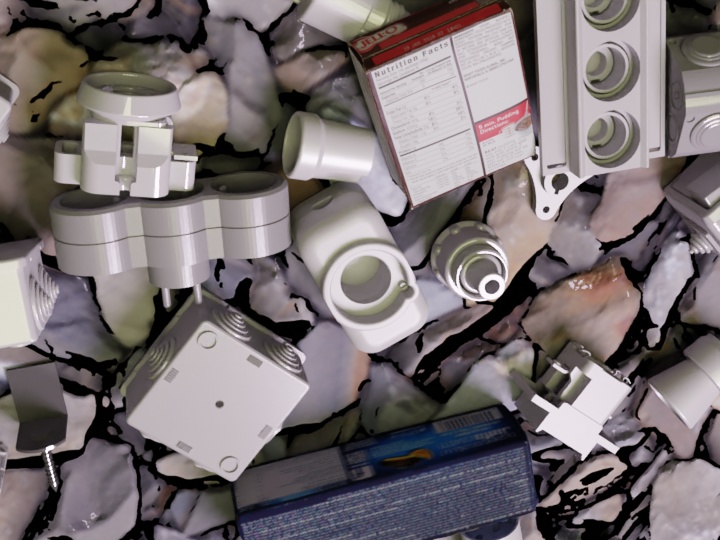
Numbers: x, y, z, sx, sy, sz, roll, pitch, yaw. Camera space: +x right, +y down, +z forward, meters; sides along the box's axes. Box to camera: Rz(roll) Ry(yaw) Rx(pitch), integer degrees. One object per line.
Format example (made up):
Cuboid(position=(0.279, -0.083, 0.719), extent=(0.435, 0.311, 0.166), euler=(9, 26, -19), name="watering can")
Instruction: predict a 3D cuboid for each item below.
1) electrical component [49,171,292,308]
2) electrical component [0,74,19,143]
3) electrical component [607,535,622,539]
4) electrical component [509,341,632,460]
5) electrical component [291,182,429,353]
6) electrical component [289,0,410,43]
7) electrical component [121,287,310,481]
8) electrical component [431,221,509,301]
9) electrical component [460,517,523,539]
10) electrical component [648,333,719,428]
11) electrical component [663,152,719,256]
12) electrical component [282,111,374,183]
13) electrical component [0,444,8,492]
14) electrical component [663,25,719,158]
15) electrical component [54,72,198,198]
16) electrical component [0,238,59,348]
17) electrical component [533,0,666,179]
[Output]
Cuboid(position=(-0.109, -0.012, 0.640), extent=(0.138, 0.052, 0.073), euler=(-7, 113, -10), name="electrical component")
Cuboid(position=(-0.247, -0.085, 0.582), extent=(0.100, 0.048, 0.099), euler=(35, 98, -25), name="electrical component")
Cuboid(position=(0.182, 0.226, 0.808), extent=(0.046, 0.040, 0.040), euler=(-29, 115, -6), name="electrical component")
Cuboid(position=(0.149, 0.088, 0.743), extent=(0.081, 0.042, 0.063), euler=(33, 100, -23), name="electrical component")
Cuboid(position=(0.000, 0.000, 0.666), extent=(0.054, 0.059, 0.095), euler=(-29, 114, 0), name="electrical component")
Cuboid(position=(0.000, -0.149, 0.617), extent=(0.078, 0.040, 0.040), euler=(22, 105, -20), name="electrical component")
Cuboid(position=(-0.091, 0.074, 0.681), extent=(0.100, 0.048, 0.099), euler=(35, 100, -22), name="electrical component")
Cuboid(position=(0.074, -0.001, 0.680), extent=(0.048, 0.062, 0.048), euler=(-4, 112, -11), name="electrical component")
Cuboid(position=(0.100, 0.215, 0.782), extent=(0.043, 0.043, 0.081), euler=(-15, 114, -6), name="electrical component")
Cuboid(position=(0.238, 0.077, 0.757), extent=(0.055, 0.045, 0.045), euler=(-41, 114, 5), name="electrical component")
Cuboid(position=(0.246, -0.050, 0.699), extent=(0.096, 0.061, 0.061), euler=(-43, 114, 6), name="electrical component")
Cuboid(position=(-0.019, -0.072, 0.644), extent=(0.046, 0.040, 0.040), euler=(7, 110, -20), name="electrical component")
Cuboid(position=(-0.274, 0.134, 0.657), extent=(0.096, 0.061, 0.061), euler=(22, 105, -20), name="electrical component")
Cuboid(position=(0.210, -0.108, 0.659), extent=(0.051, 0.080, 0.080), euler=(-8, 113, -4), name="electrical component")
Cuboid(position=(-0.131, -0.078, 0.607), extent=(0.078, 0.058, 0.057), euler=(3, 114, -14), name="electrical component")
Cuboid(position=(-0.223, 0.017, 0.603), extent=(0.100, 0.100, 0.048), euler=(-10, 100, -9), name="electrical component")
Cuboid(position=(0.139, -0.124, 0.645), extent=(0.079, 0.063, 0.121), euler=(-10, 113, -8), name="electrical component")
